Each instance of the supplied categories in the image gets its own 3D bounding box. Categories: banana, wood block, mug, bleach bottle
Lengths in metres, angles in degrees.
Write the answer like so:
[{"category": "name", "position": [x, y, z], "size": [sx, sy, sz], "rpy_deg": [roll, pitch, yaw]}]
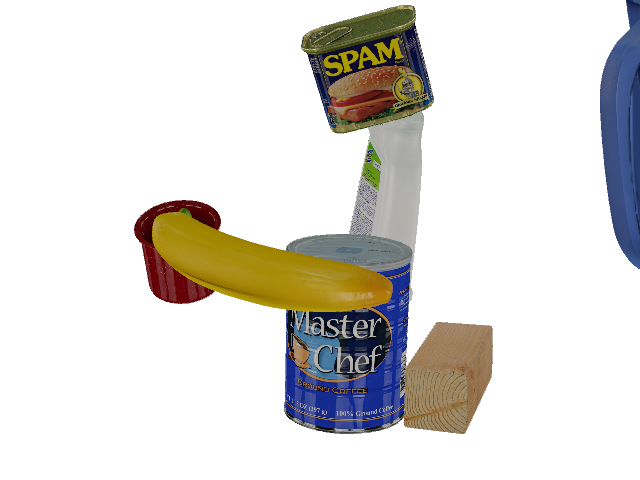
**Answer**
[{"category": "banana", "position": [-0.048, 0.011, 0.697], "size": [0.198, 0.037, 0.069], "rpy_deg": [21, 38, 36]}, {"category": "wood block", "position": [0.190, 0.196, 1.563], "size": [0.091, 0.090, 0.205], "rpy_deg": [4, 16, 18]}, {"category": "mug", "position": [-0.160, 0.010, 1.171], "size": [0.117, 0.081, 0.093], "rpy_deg": [26, 45, 33]}, {"category": "bleach bottle", "position": [0.081, -0.058, 1.239], "size": [0.068, 0.251, 0.103], "rpy_deg": [-1, 22, -22]}]

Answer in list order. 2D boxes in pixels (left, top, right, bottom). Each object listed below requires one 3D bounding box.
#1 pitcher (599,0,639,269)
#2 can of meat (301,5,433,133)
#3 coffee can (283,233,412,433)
[{"category": "pitcher", "position": [0.239, -0.030, 0.611], "size": [0.149, 0.243, 0.145], "rpy_deg": [-2, 22, 15]}, {"category": "can of meat", "position": [0.044, -0.149, 0.937], "size": [0.102, 0.084, 0.057], "rpy_deg": [-13, 28, 10]}, {"category": "coffee can", "position": [0.022, 0.074, 0.879], "size": [0.103, 0.140, 0.103], "rpy_deg": [1, 13, 0]}]
